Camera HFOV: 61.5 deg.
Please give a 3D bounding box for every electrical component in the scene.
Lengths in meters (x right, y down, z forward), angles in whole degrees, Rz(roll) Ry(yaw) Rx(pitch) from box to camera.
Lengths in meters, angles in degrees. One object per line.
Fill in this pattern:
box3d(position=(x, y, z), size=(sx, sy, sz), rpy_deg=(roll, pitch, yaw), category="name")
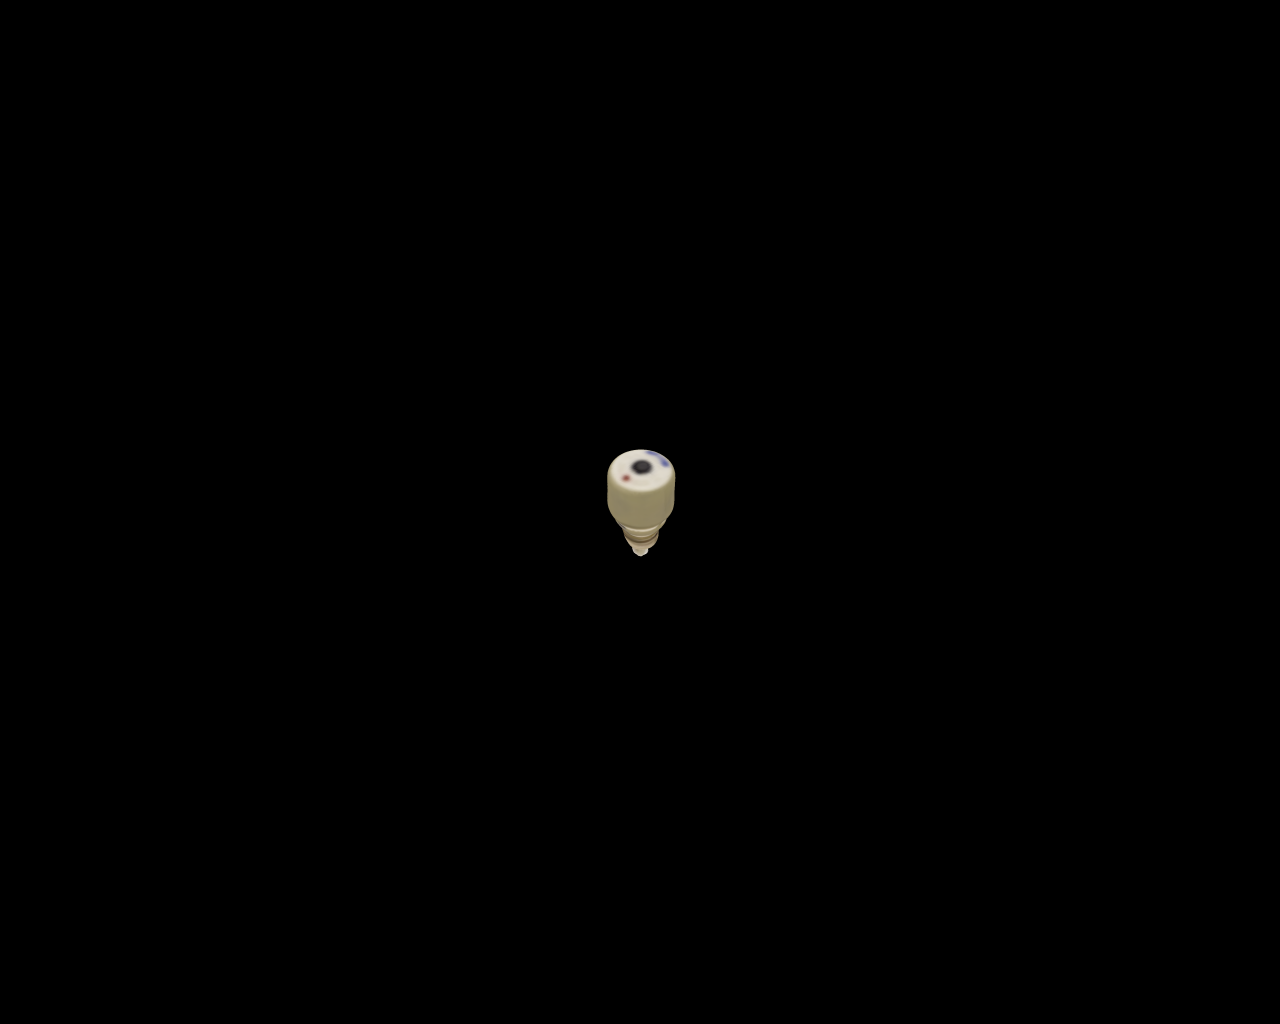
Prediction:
box3d(position=(0.001, -0.003, 0.650), size=(0.040, 0.040, 0.078), rpy_deg=(0, -44, 0), category="electrical component")
